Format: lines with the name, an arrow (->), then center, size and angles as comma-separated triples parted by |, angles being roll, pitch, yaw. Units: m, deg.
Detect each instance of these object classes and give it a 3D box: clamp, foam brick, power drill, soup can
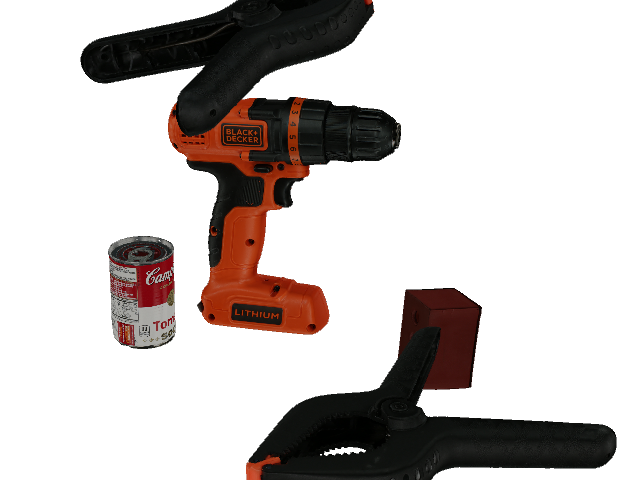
clamp -> 0.043, 0.107, 0.628 | 0.209, 0.036, 0.165 | -10, 25, -27
foam brick -> 0.104, 0.086, 0.941 | 0.051, 0.078, 0.053 | -2, 18, -21
power drill -> -0.029, -0.022, 0.853 | 0.184, 0.188, 0.057 | 5, 16, 14
soup can -> -0.188, 0.055, 1.128 | 0.068, 0.102, 0.068 | 1, 23, -1
clamp -> -0.035, -0.107, 0.583 | 0.171, 0.039, 0.120 | -25, 42, -17
